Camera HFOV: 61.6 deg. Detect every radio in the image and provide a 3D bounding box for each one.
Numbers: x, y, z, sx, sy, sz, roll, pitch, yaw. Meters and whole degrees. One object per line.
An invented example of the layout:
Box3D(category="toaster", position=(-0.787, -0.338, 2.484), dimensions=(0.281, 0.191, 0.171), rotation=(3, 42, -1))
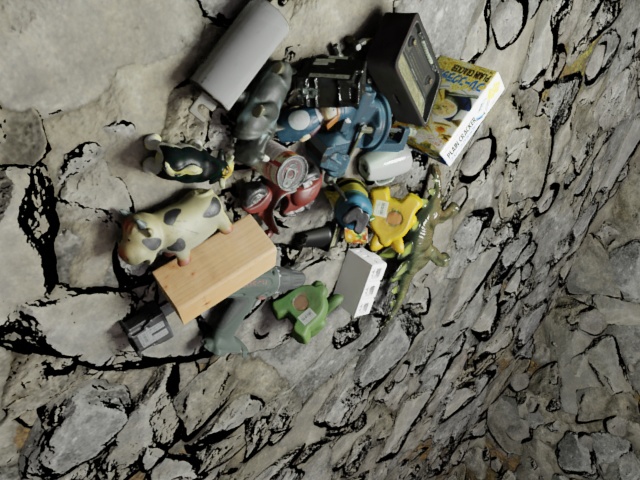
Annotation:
Box3D(category="radio", position=(0.176, -0.341, 1.085), dimensions=(0.229, 0.073, 0.131), rotation=(39, 71, -60))

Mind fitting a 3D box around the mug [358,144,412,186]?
Box3D(category="mug", position=(0.140, -0.169, 1.220), dimensions=(0.107, 0.081, 0.109), rotation=(-20, 147, -22))

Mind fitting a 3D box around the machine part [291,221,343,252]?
Box3D(category="machine part", position=(-0.003, -0.004, 1.220), dimensions=(0.139, 0.039, 0.084), rotation=(-13, 134, -42))

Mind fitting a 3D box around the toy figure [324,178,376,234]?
Box3D(category="toy figure", position=(0.070, -0.074, 1.137), dimensions=(0.089, 0.180, 0.082), rotation=(-24, 111, 1))

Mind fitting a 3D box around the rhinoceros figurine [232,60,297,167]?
Box3D(category="rhinoceros figurine", position=(-0.103, -0.221, 0.924), dimensions=(0.190, 0.073, 0.112), rotation=(-69, 161, 1))

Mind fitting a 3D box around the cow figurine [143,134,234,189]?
Box3D(category="cow figurine", position=(-0.198, -0.124, 0.884), dimensions=(0.167, 0.098, 0.068), rotation=(0, 111, -45))

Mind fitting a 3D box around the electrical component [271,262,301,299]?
Box3D(category="electrical component", position=(-0.079, 0.091, 1.220), dimensions=(0.094, 0.021, 0.063), rotation=(-38, 139, -21))

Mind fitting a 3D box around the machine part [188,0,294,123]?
Box3D(category="machine part", position=(-0.127, -0.293, 0.850), dimensions=(0.243, 0.079, 0.079), rotation=(-52, 141, -1))

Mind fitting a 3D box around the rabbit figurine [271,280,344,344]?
Box3D(category="rabbit figurine", position=(-0.029, 0.169, 1.283), dimensions=(0.159, 0.121, 0.170), rotation=(-49, 160, -18))

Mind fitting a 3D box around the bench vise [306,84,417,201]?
Box3D(category="bench vise", position=(0.098, -0.207, 1.108), dimensions=(0.240, 0.129, 0.223), rotation=(-4, 118, -35))

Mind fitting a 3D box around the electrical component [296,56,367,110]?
Box3D(category="electrical component", position=(0.025, -0.285, 0.964), dimensions=(0.134, 0.115, 0.058), rotation=(-70, 166, -52))

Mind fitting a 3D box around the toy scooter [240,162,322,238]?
Box3D(category="toy scooter", position=(-0.074, -0.073, 1.067), dimensions=(0.184, 0.075, 0.135), rotation=(-25, 133, -27))

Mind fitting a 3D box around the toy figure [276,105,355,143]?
Box3D(category="toy figure", position=(-0.008, -0.224, 0.991), dimensions=(0.154, 0.058, 0.064), rotation=(-20, 115, 5))

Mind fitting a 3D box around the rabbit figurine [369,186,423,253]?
Box3D(category="rabbit figurine", position=(0.176, -0.049, 1.281), dimensions=(0.173, 0.122, 0.162), rotation=(-62, 156, -77))

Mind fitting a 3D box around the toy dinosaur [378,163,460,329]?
Box3D(category="toy dinosaur", position=(0.255, 0.024, 1.455), dimensions=(0.198, 0.105, 0.470), rotation=(-5, 111, -35))

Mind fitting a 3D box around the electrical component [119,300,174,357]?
Box3D(category="electrical component", position=(-0.309, 0.156, 1.014), dimensions=(0.119, 0.048, 0.074), rotation=(-29, 135, -27))

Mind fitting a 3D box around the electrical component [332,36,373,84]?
Box3D(category="electrical component", position=(0.070, -0.345, 1.037), dimensions=(0.078, 0.045, 0.102), rotation=(-42, 140, -18))

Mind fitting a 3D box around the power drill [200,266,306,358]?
Box3D(category="power drill", position=(-0.149, 0.146, 1.135), dimensions=(0.232, 0.086, 0.207), rotation=(13, 113, -43))

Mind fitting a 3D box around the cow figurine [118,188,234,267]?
Box3D(category="cow figurine", position=(-0.252, -0.023, 0.911), dimensions=(0.195, 0.086, 0.127), rotation=(-37, 134, -27))
